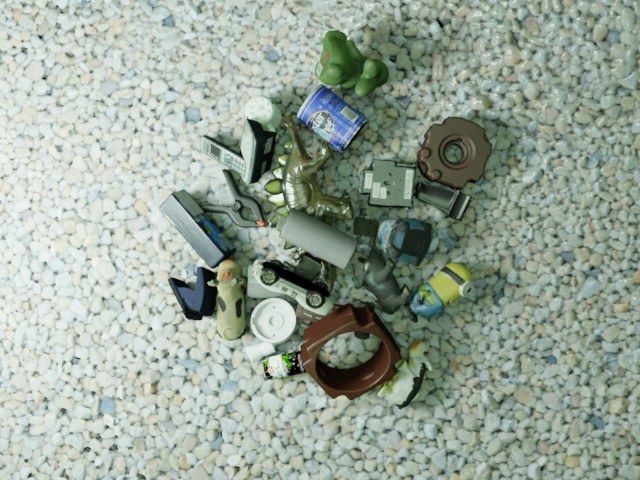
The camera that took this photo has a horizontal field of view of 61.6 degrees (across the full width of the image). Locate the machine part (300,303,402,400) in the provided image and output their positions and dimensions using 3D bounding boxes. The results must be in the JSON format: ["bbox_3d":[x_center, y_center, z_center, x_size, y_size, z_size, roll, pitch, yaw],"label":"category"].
[{"bbox_3d":[0.070,0.259,1.252,0.201,0.087,0.200,-32,116,10],"label":"machine part"}]

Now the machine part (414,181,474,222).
[{"bbox_3d":[0.293,-0.098,1.299,0.139,0.039,0.084,25,117,3],"label":"machine part"}]

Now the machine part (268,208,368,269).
[{"bbox_3d":[-0.003,-0.004,1.216,0.243,0.079,0.079,26,91,0],"label":"machine part"}]

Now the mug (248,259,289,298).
[{"bbox_3d":[-0.119,0.089,1.295,0.107,0.081,0.109,2,122,-6],"label":"mug"}]

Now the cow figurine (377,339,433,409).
[{"bbox_3d":[0.219,0.325,1.293,0.098,0.068,0.167,38,94,-4],"label":"cow figurine"}]

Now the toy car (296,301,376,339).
[{"bbox_3d":[0.044,0.182,1.289,0.202,0.053,0.089,12,96,-14],"label":"toy car"}]

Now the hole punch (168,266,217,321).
[{"bbox_3d":[-0.289,0.128,1.284,0.092,0.142,0.116,-26,78,-2],"label":"hole punch"}]

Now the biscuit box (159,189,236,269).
[{"bbox_3d":[-0.297,-0.026,1.306,0.063,0.059,0.202,-41,88,29],"label":"biscuit box"}]

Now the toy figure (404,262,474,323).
[{"bbox_3d":[0.284,0.124,1.286,0.180,0.082,0.089,-31,91,4],"label":"toy figure"}]

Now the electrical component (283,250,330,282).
[{"bbox_3d":[-0.030,0.063,1.259,0.102,0.045,0.078,36,108,-5],"label":"electrical component"}]

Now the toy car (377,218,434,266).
[{"bbox_3d":[0.189,-0.004,1.274,0.103,0.161,0.109,22,100,46],"label":"toy car"}]

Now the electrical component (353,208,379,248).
[{"bbox_3d":[0.115,-0.030,1.320,0.063,0.021,0.094,9,89,2],"label":"electrical component"}]

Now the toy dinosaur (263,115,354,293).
[{"bbox_3d":[-0.021,-0.069,1.290,0.199,0.105,0.471,-19,94,9],"label":"toy dinosaur"}]

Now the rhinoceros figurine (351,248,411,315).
[{"bbox_3d":[0.136,0.090,1.299,0.112,0.073,0.190,-38,90,10],"label":"rhinoceros figurine"}]

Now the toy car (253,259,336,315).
[{"bbox_3d":[-0.059,0.104,1.218,0.202,0.073,0.056,26,109,0],"label":"toy car"}]

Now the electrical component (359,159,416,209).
[{"bbox_3d":[0.162,-0.135,1.302,0.134,0.058,0.114,7,88,2],"label":"electrical component"}]

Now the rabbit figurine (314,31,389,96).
[{"bbox_3d":[0.092,-0.406,1.261,0.170,0.159,0.121,7,118,-20],"label":"rabbit figurine"}]

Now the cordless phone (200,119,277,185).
[{"bbox_3d":[-0.205,-0.231,1.285,0.184,0.089,0.146,27,133,13],"label":"cordless phone"}]

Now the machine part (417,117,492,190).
[{"bbox_3d":[0.325,-0.210,1.297,0.179,0.056,0.179,0,89,0],"label":"machine part"}]

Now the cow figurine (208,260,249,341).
[{"bbox_3d":[-0.216,0.144,1.280,0.086,0.127,0.194,-2,92,-1],"label":"cow figurine"}]
